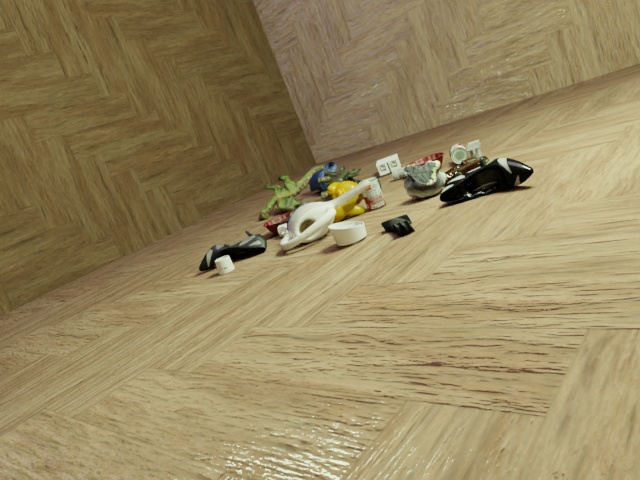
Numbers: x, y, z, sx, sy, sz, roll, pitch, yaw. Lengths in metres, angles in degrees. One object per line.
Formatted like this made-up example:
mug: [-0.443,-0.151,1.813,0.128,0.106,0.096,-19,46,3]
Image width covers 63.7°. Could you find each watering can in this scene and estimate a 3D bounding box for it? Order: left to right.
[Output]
watering can: [0.005,-0.085,1.691,0.349,0.103,0.225,-38,15,-6]

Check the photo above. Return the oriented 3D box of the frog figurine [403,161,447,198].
frog figurine: [0.344,-0.182,1.677,0.137,0.125,0.157,-29,-25,3]

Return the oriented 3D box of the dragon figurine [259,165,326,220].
dragon figurine: [-0.136,-0.220,2.533,0.408,0.248,0.120,-28,-48,11]
